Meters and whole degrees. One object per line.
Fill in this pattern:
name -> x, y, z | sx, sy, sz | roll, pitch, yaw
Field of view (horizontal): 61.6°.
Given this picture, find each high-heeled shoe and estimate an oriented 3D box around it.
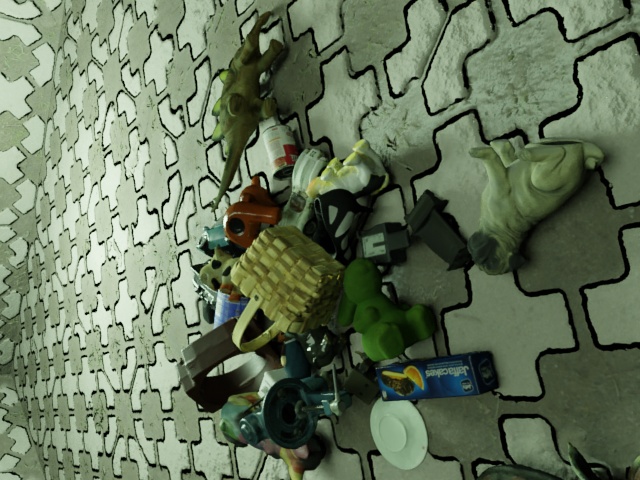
high-heeled shoe -> -0.002, -0.003, 1.012 | 0.248, 0.145, 0.086 | -49, 55, 34

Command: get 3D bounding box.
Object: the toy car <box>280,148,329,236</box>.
toy car -> -0.032, -0.090, 1.109 | 0.074, 0.056, 0.201 | 34, 116, 42

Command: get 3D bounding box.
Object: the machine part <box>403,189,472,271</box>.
machine part -> 0.194, -0.014, 0.875 | 0.084, 0.039, 0.139 | -52, 53, 29

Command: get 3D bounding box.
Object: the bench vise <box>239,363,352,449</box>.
bench vise -> -0.020, 0.298, 0.971 | 0.241, 0.223, 0.129 | -26, 75, 48

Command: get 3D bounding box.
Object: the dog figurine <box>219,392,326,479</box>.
dog figurine -> -0.096, 0.412, 1.112 | 0.219, 0.191, 0.108 | 30, 107, 60

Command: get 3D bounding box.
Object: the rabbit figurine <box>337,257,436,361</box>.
rabbit figurine -> 0.098, 0.111, 0.930 | 0.170, 0.121, 0.159 | 64, 157, 5

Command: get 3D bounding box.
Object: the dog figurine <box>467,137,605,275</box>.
dog figurine -> 0.291, -0.039, 0.738 | 0.173, 0.121, 0.190 | 11, 113, 51

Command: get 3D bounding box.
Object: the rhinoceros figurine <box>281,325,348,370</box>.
rhinoceros figurine -> -0.027, 0.169, 1.083 | 0.112, 0.073, 0.190 | -50, 59, 23

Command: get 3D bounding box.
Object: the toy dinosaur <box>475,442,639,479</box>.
toy dinosaur -> 0.284, 0.374, 0.735 | 0.405, 0.131, 0.192 | -23, 62, 50

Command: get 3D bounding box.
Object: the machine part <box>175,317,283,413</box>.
machine part -> -0.192, 0.270, 1.166 | 0.201, 0.200, 0.087 | -33, 51, -6

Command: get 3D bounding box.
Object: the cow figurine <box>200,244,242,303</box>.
cow figurine -> -0.178, 0.069, 1.186 | 0.195, 0.085, 0.127 | -8, 51, 18

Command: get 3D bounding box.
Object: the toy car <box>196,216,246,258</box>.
toy car -> -0.214, -0.013, 1.283 | 0.162, 0.109, 0.103 | -18, 55, 38

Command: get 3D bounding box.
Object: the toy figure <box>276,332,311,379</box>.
toy figure -> -0.060, 0.223, 1.140 | 0.058, 0.064, 0.154 | -27, 65, 24

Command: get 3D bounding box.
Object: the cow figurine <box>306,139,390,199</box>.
cow figurine -> 0.051, -0.108, 1.005 | 0.098, 0.068, 0.167 | 44, 139, -16

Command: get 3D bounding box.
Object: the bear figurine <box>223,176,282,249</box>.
bear figurine -> -0.132, -0.056, 1.174 | 0.132, 0.196, 0.120 | 17, 113, 7

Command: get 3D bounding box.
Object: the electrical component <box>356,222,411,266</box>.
electrical component -> 0.121, 0.005, 0.947 | 0.119, 0.048, 0.075 | -20, 77, 46

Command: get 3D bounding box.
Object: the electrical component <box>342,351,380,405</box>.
electrical component -> 0.081, 0.258, 1.005 | 0.078, 0.045, 0.102 | 28, 118, 14

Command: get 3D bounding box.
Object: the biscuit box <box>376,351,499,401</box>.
biscuit box -> 0.185, 0.222, 0.874 | 0.203, 0.059, 0.063 | -23, 74, 46

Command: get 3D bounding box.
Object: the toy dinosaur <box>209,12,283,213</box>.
toy dinosaur -> -0.178, -0.293, 1.211 | 0.199, 0.105, 0.471 | -3, 73, 63

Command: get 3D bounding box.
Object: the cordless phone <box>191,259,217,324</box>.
cordless phone -> -0.270, 0.155, 1.378 | 0.147, 0.089, 0.184 | 33, 126, 42
